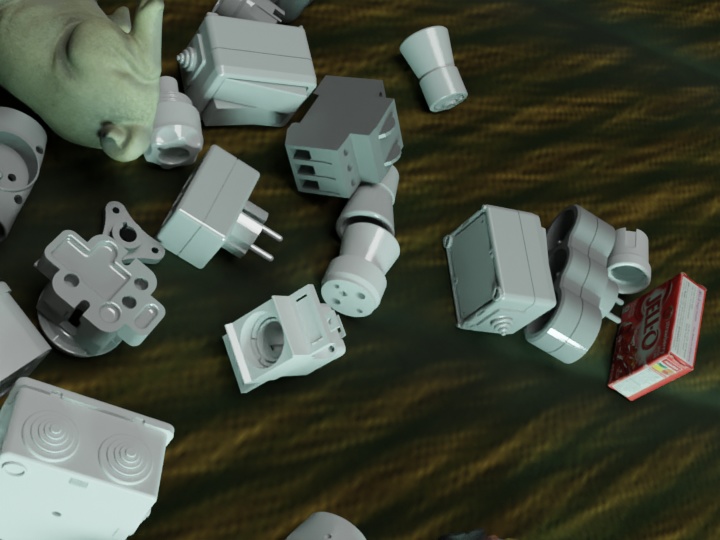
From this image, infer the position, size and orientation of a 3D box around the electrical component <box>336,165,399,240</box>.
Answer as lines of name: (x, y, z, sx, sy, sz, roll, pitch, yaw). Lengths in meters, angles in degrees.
electrical component: (0.009, -0.052, 0.817, 0.044, 0.044, 0.065, 27, 48, -17)

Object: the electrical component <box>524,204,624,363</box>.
electrical component: (0.185, 0.018, 0.879, 0.074, 0.052, 0.138, 30, 53, -15)

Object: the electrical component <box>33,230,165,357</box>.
electrical component: (-0.164, 0.019, 0.658, 0.078, 0.057, 0.058, 41, 51, -6)

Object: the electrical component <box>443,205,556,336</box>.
electrical component: (0.111, 0.007, 0.833, 0.061, 0.062, 0.096, 8, 61, -28)

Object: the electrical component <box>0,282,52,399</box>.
electrical component: (-0.235, 0.058, 0.580, 0.057, 0.078, 0.113, 52, 50, 0)

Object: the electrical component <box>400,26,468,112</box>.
electrical component: (0.065, -0.169, 0.917, 0.044, 0.044, 0.065, -13, 76, -36)

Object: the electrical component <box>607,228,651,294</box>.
electrical component: (0.232, -0.009, 0.933, 0.040, 0.040, 0.046, 29, 47, -15)

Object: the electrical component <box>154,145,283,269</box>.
electrical component: (-0.089, -0.034, 0.741, 0.077, 0.047, 0.065, 32, 52, -13)

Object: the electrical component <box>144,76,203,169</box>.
electrical component: (-0.134, -0.106, 0.756, 0.043, 0.043, 0.062, 4, 61, -30)

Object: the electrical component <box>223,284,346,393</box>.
electrical component: (-0.047, 0.046, 0.710, 0.064, 0.081, 0.042, 6, 59, -55)

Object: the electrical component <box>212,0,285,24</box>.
electrical component: (-0.087, -0.201, 0.841, 0.046, 0.040, 0.040, 32, 52, -19)

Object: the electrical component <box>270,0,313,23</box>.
electrical component: (-0.075, -0.249, 0.865, 0.095, 0.054, 0.059, 39, 51, -8)

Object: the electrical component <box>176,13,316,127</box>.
electrical component: (-0.088, -0.143, 0.792, 0.096, 0.062, 0.061, 1, 64, -32)

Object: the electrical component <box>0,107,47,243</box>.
electrical component: (-0.242, -0.067, 0.662, 0.079, 0.044, 0.077, 30, 52, -26)

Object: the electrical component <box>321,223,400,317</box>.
electrical component: (0.000, 0.000, 0.779, 0.045, 0.045, 0.055, 33, 52, -13)

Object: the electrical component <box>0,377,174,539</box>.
electrical component: (-0.160, 0.113, 0.583, 0.100, 0.099, 0.048, 22, 42, -20)

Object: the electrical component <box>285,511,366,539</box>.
electrical component: (-0.017, 0.188, 0.643, 0.043, 0.079, 0.077, 57, 46, -24)
